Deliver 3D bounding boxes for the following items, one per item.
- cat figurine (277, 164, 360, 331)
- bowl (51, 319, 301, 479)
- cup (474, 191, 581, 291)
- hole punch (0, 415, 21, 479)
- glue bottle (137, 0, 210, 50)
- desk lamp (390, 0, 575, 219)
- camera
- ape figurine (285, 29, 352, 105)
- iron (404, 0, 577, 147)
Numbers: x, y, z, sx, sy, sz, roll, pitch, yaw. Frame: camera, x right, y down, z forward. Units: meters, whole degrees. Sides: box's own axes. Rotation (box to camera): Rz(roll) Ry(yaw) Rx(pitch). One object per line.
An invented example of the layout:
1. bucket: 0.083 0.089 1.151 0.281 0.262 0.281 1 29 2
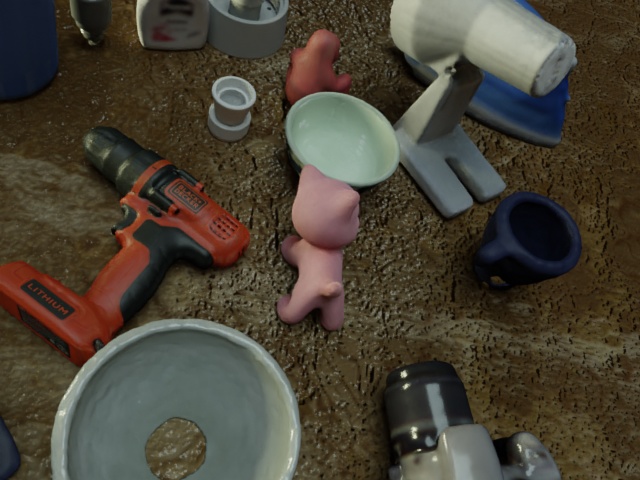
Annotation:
1. cat figurine: 0.005 0.002 0.512 0.067 0.117 0.128 6 59 -14
2. bowl: -0.102 0.147 0.419 0.168 0.074 0.167 8 59 -13
3. cup: 0.188 0.016 0.576 0.118 0.095 0.091 -20 68 -27
4. hole punch: -0.264 0.132 0.367 0.101 0.091 0.108 -32 74 -30
5. glue bottle: -0.148 -0.273 0.591 0.078 0.173 0.037 -11 64 -23
6. desk lamp: 0.154 -0.168 0.602 0.118 0.213 0.203 -25 71 -28
7. camera: 0.113 0.167 0.460 0.143 0.100 0.136 1 61 -17
8. ape figurine: -0.001 -0.194 0.640 0.077 0.092 0.076 45 58 11
9. iron: 0.226 -0.236 0.708 0.258 0.141 0.119 37 57 6
